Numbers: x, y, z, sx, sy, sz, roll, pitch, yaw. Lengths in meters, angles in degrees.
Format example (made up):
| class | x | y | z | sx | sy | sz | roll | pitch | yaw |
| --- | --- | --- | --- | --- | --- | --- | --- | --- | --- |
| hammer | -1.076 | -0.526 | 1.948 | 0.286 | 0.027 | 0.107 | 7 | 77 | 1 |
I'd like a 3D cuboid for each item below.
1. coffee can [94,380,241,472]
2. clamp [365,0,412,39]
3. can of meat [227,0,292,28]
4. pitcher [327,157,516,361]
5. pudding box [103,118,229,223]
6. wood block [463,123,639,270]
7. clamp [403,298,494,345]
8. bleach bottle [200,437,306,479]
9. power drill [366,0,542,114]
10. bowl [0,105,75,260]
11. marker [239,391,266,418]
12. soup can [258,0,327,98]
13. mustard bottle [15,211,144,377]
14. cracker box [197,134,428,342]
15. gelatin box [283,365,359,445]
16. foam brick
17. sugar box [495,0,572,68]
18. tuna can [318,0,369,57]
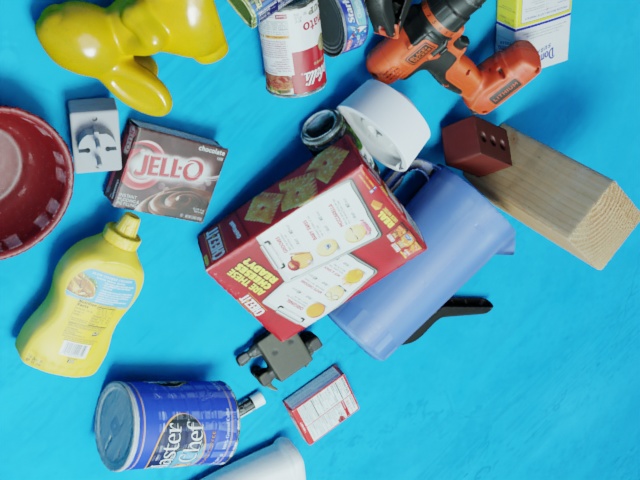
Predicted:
| class | x | y | z | sx | sy | sz | roll | pitch | yaw |
| --- | --- | --- | --- | --- | --- | --- | --- | --- | --- |
| coffee can | -0.179 | 0.217 | 1.255 | 0.140 | 0.103 | 0.103 | 5 | 112 | -36 |
| clamp | 0.073 | -0.296 | 1.132 | 0.120 | 0.039 | 0.171 | -22 | 127 | -46 |
| can of meat | -0.063 | -0.275 | 1.064 | 0.084 | 0.102 | 0.057 | -37 | 172 | -7 |
| pitcher | 0.112 | 0.025 | 1.343 | 0.243 | 0.149 | 0.144 | -47 | 147 | 1 |
| pudding box | -0.165 | -0.073 | 1.144 | 0.113 | 0.039 | 0.090 | 10 | 109 | -37 |
| wood block | 0.291 | -0.058 | 1.353 | 0.090 | 0.206 | 0.090 | -52 | 131 | 1 |
| clamp | 0.150 | 0.089 | 1.453 | 0.210 | 0.036 | 0.164 | -36 | 133 | -10 |
| bleach bottle | -0.141 | 0.346 | 1.382 | 0.250 | 0.068 | 0.102 | -17 | 122 | -23 |
| power drill | 0.172 | -0.226 | 1.235 | 0.187 | 0.057 | 0.185 | 19 | 137 | -40 |
| bowl | -0.324 | -0.061 | 1.032 | 0.161 | 0.055 | 0.162 | -16 | 123 | -27 |
| marker | -0.124 | 0.230 | 1.356 | 0.121 | 0.020 | 0.020 | -30 | 128 | -18 |
| soup can | -0.031 | -0.212 | 1.138 | 0.068 | 0.069 | 0.102 | -23 | 127 | -22 |
| mustard bottle | -0.243 | 0.054 | 1.140 | 0.096 | 0.058 | 0.192 | 19 | 108 | -39 |
| cracker box | -0.008 | 0.002 | 1.236 | 0.214 | 0.072 | 0.164 | -33 | 131 | 11 |
| gelatin box | 0.003 | 0.220 | 1.431 | 0.089 | 0.030 | 0.073 | -35 | 128 | -14 |
| foam brick | 0.197 | -0.117 | 1.340 | 0.078 | 0.051 | 0.053 | 13 | 65 | -48 |
| sugar box | 0.263 | -0.297 | 1.309 | 0.093 | 0.048 | 0.176 | -20 | 128 | -25 |
| tuna can | 0.016 | -0.242 | 1.143 | 0.033 | 0.086 | 0.086 | -24 | 126 | -23 |
